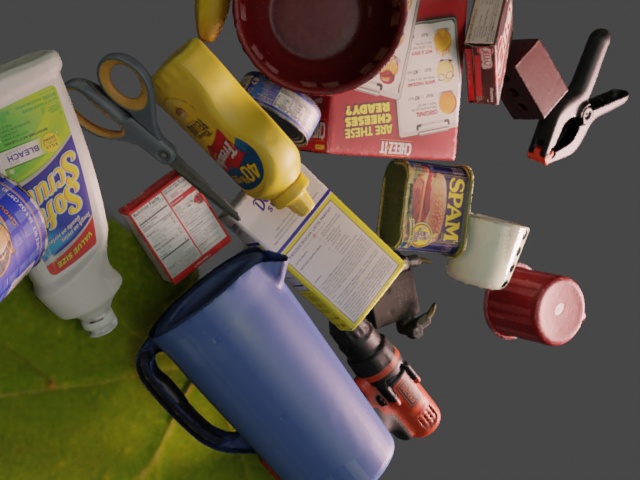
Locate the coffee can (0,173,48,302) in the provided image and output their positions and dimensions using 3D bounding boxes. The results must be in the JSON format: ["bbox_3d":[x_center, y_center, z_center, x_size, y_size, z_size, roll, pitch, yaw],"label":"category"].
[{"bbox_3d":[-0.293,0.019,0.842,0.103,0.103,0.140,64,26,-21],"label":"coffee can"}]

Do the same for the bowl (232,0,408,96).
[{"bbox_3d":[-0.002,-0.215,0.995,0.162,0.055,0.162,0,96,-5],"label":"bowl"}]

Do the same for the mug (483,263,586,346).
[{"bbox_3d":[0.261,0.080,1.247,0.117,0.082,0.093,16,87,-32],"label":"mug"}]

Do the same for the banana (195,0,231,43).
[{"bbox_3d":[-0.119,-0.287,0.995,0.069,0.037,0.198,-26,108,-8],"label":"banana"}]

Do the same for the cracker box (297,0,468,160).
[{"bbox_3d":[0.064,-0.193,1.098,0.163,0.072,0.214,1,97,-31],"label":"cracker box"}]

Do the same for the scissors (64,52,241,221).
[{"bbox_3d":[-0.138,-0.096,0.961,0.201,0.096,0.016,29,36,-12],"label":"scissors"}]

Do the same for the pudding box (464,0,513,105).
[{"bbox_3d":[0.182,-0.215,1.143,0.090,0.039,0.113,76,24,-53],"label":"pudding box"}]

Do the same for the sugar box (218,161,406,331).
[{"bbox_3d":[-0.007,0.001,1.072,0.176,0.048,0.093,43,72,-12],"label":"sugar box"}]

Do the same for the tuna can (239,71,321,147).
[{"bbox_3d":[-0.043,-0.126,1.030,0.086,0.086,0.033,35,77,-30],"label":"tuna can"}]

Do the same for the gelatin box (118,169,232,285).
[{"bbox_3d":[-0.138,-0.014,1.017,0.073,0.030,0.089,-40,115,-20],"label":"gelatin box"}]

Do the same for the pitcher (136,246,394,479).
[{"bbox_3d":[-0.048,0.141,1.011,0.144,0.149,0.243,-44,103,-30],"label":"pitcher"}]

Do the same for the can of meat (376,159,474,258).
[{"bbox_3d":[0.113,-0.035,1.154,0.083,0.058,0.102,5,92,-27],"label":"can of meat"}]

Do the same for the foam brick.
[{"bbox_3d":[0.235,-0.183,1.216,0.051,0.053,0.078,-47,117,-19],"label":"foam brick"}]

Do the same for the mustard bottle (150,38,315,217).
[{"bbox_3d":[-0.075,-0.095,0.986,0.191,0.096,0.058,46,64,-14],"label":"mustard bottle"}]

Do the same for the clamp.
[{"bbox_3d":[0.303,-0.164,1.260,0.171,0.039,0.120,-45,129,-22],"label":"clamp"}]

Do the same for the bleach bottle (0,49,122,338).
[{"bbox_3d":[-0.231,-0.032,0.938,0.102,0.068,0.251,-29,113,-24],"label":"bleach bottle"}]

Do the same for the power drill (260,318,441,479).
[{"bbox_3d":[0.026,0.189,1.128,0.187,0.057,0.184,-46,113,-18],"label":"power drill"}]
